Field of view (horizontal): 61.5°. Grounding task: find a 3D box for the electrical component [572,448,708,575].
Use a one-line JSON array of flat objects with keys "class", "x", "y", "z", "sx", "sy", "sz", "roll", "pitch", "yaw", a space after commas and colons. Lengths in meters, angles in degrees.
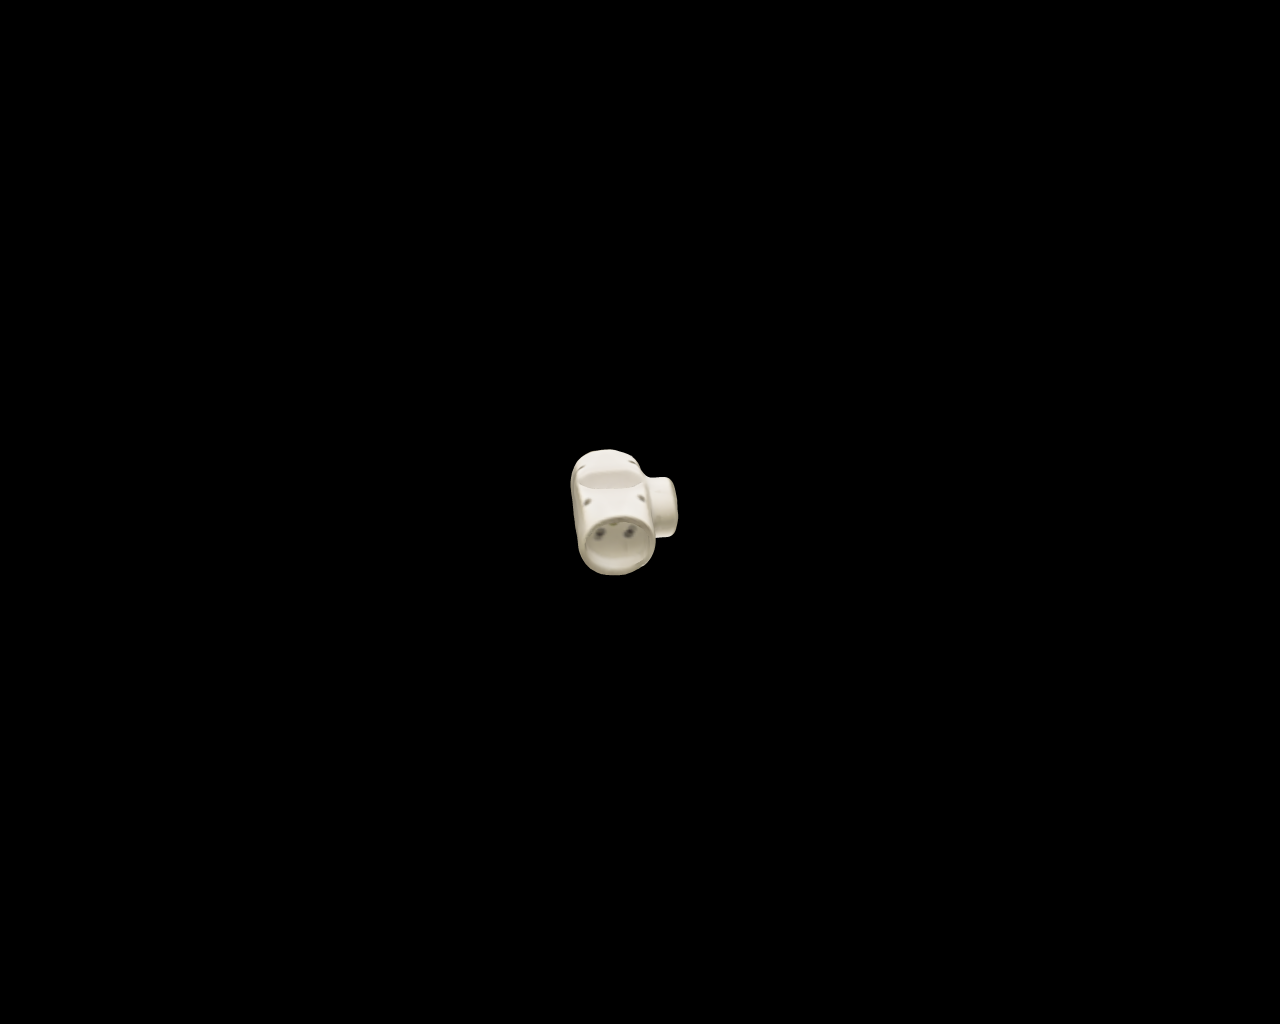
[{"class": "electrical component", "x": 0.001, "y": -0.003, "z": 0.650, "sx": 0.079, "sy": 0.043, "sz": 0.077, "roll": -3, "pitch": 34, "yaw": -5}]
